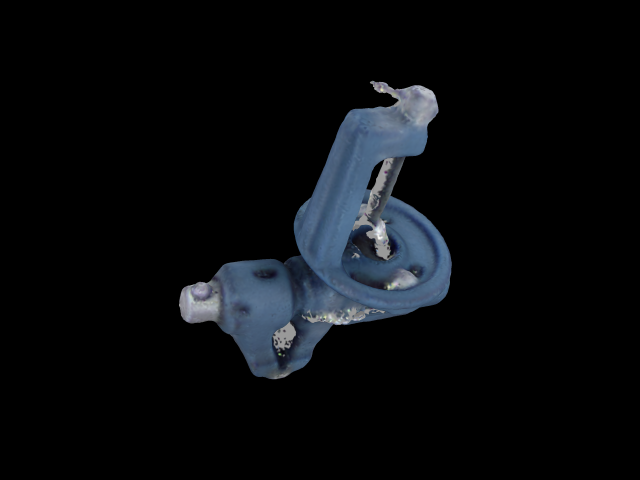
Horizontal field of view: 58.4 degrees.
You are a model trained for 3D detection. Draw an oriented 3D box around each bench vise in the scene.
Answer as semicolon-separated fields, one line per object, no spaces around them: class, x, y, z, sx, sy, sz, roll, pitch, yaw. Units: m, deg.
bench vise;0.011;0.009;0.394;0.208;0.220;0.121;-32;56;-24
